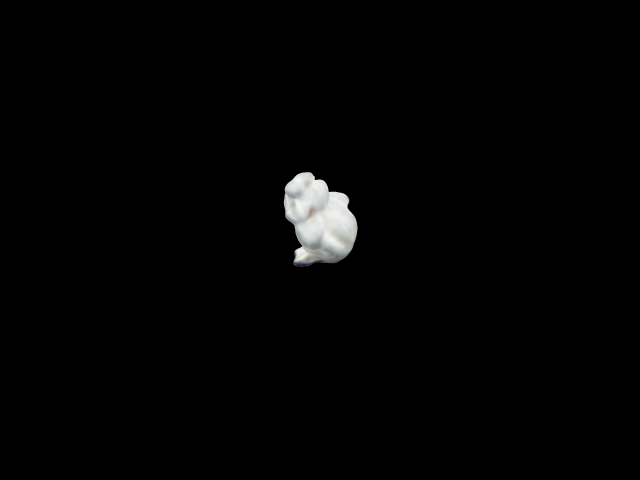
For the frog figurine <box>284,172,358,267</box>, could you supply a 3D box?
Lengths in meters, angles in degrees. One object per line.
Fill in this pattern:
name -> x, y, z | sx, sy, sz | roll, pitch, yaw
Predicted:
frog figurine -> 0.003, -0.043, 0.850 | 0.123, 0.156, 0.140 | 21, 42, 26
